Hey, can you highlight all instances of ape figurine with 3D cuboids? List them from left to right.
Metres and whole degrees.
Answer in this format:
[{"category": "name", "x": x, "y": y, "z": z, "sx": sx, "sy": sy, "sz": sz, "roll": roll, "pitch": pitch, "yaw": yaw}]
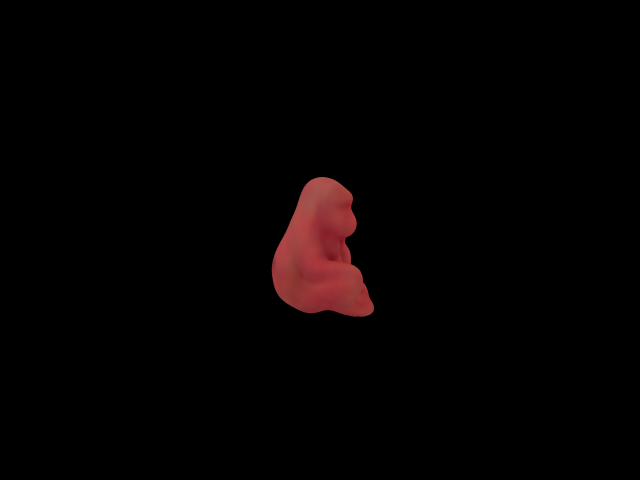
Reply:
[{"category": "ape figurine", "x": 0.004, "y": 0.001, "z": 0.400, "sx": 0.076, "sy": 0.092, "sz": 0.078, "roll": 6, "pitch": 28, "yaw": 12}]
